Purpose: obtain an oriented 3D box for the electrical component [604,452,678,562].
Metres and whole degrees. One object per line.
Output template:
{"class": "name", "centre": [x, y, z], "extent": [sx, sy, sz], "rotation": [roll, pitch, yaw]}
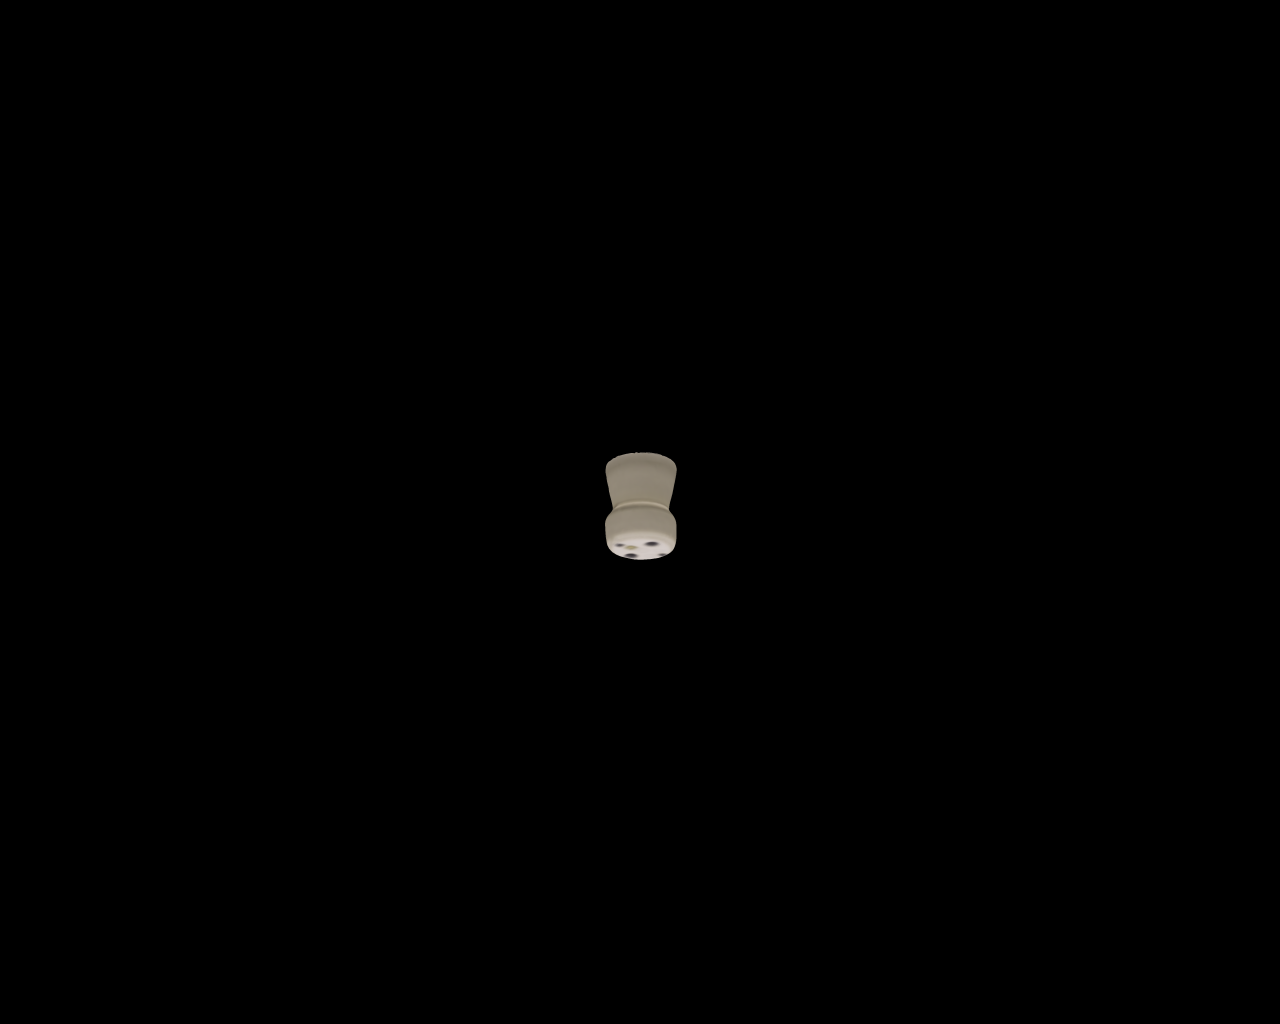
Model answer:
{"class": "electrical component", "centre": [0.001, -0.003, 0.650], "extent": [0.045, 0.055, 0.044], "rotation": [0, -22, 0]}
